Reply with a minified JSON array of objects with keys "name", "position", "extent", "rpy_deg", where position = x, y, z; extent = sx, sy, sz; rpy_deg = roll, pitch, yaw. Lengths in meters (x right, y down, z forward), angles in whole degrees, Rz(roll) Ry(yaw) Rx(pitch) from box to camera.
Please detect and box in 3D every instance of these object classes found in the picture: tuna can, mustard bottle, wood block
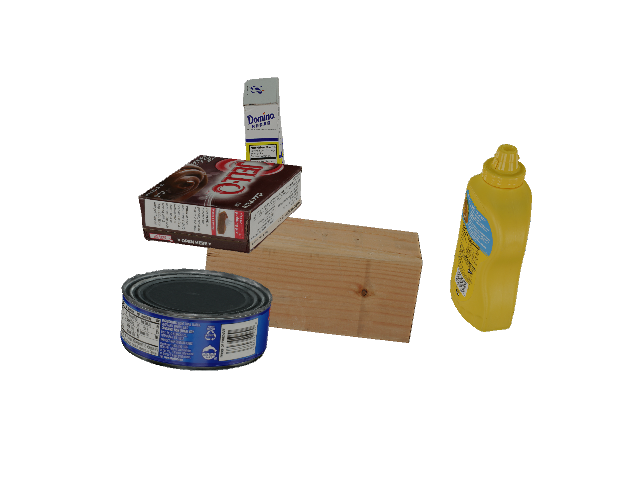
[{"name":"tuna can","position":[-0.071,0.044,0.612],"extent":[0.086,0.034,0.086],"rpy_deg":[5,14,-2]},{"name":"mustard bottle","position":[0.172,-0.009,1.064],"extent":[0.058,0.192,0.096],"rpy_deg":[-5,36,-11]},{"name":"wood block","position":[-0.009,0.035,1.069],"extent":[0.206,0.091,0.090],"rpy_deg":[7,20,-1]}]

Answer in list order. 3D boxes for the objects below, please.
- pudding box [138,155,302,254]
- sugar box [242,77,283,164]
[{"name":"pudding box","position":[-0.073,-0.030,0.818],"extent":[0.090,0.039,0.113],"rpy_deg":[6,25,18]},{"name":"sugar box","position":[-0.064,-0.090,1.228],"extent":[0.048,0.176,0.093],"rpy_deg":[-5,26,0]}]
